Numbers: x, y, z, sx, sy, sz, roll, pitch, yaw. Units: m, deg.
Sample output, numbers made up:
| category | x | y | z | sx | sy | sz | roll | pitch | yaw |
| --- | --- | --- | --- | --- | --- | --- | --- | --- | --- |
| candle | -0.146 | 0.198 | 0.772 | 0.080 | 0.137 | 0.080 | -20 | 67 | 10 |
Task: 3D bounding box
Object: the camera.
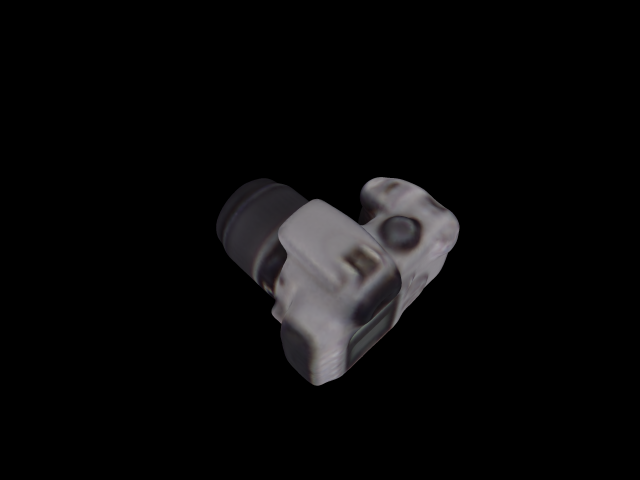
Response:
| category | x | y | z | sx | sy | sz | roll | pitch | yaw |
| --- | --- | --- | --- | --- | --- | --- | --- | --- | --- |
| camera | 0.004 | 0.001 | 0.400 | 0.136 | 0.101 | 0.143 | 39 | 66 | 22 |
